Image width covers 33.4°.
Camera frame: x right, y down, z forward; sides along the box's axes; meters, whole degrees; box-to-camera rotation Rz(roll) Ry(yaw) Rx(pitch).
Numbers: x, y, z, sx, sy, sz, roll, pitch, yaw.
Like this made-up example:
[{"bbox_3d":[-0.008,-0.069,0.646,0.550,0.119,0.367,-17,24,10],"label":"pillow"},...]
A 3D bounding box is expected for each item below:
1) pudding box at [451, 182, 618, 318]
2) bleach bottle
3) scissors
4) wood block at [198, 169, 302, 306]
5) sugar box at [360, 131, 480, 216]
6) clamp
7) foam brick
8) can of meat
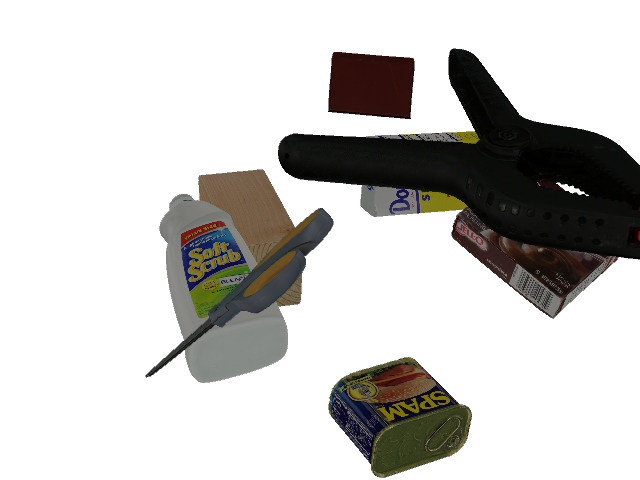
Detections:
[{"bbox_3d":[0.179,-0.002,0.877,0.090,0.113,0.039,-37,-22,-26],"label":"pudding box"},{"bbox_3d":[-0.117,0.032,1.086,0.102,0.068,0.251,-14,39,-16],"label":"bleach bottle"},{"bbox_3d":[-0.066,0.053,0.746,0.202,0.016,0.096,-44,11,17],"label":"scissors"},{"bbox_3d":[-0.091,-0.005,1.335,0.090,0.090,0.206,-6,29,-14],"label":"wood block"},{"bbox_3d":[0.139,-0.082,1.295,0.176,0.093,0.048,-7,25,-22],"label":"sugar box"},{"bbox_3d":[0.091,-0.041,0.586,0.164,0.036,0.210,-27,43,-29],"label":"clamp"},{"bbox_3d":[0.047,-0.143,0.985,0.078,0.051,0.053,5,16,3],"label":"foam brick"},{"bbox_3d":[0.069,0.155,0.956,0.101,0.057,0.084,-12,34,-27],"label":"can of meat"}]
